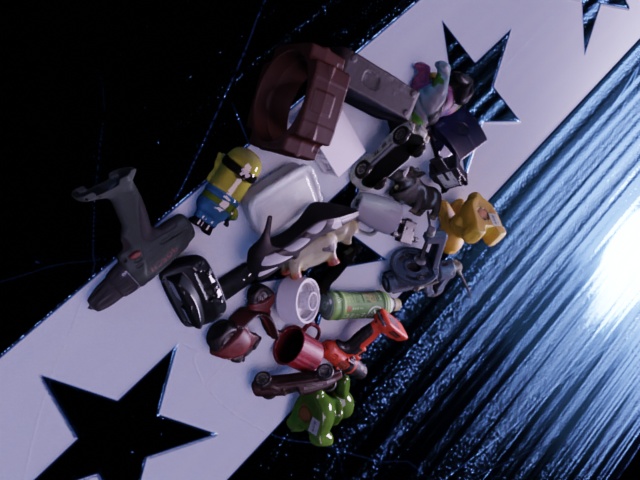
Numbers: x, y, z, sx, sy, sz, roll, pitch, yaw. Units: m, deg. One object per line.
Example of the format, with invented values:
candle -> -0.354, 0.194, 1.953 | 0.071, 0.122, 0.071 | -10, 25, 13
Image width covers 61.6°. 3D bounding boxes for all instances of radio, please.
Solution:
radio -> 0.088, -0.320, 1.118 | 0.229, 0.131, 0.073 | 16, 95, -35

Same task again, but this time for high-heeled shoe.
high-heeled shoe -> -0.030, 0.006, 1.095 | 0.249, 0.086, 0.145 | -6, 121, -30

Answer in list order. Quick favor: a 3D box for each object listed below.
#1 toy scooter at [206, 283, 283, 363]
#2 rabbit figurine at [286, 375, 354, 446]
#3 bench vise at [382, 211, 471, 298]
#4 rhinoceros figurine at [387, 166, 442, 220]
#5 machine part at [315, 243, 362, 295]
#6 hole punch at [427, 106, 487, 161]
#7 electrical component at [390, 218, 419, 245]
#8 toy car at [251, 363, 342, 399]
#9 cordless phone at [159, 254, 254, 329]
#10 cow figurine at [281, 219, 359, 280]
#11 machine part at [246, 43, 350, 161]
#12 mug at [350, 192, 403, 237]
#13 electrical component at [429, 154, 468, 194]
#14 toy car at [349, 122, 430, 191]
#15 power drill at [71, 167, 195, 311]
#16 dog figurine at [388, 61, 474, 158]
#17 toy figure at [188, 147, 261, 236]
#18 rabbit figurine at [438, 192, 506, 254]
toy scooter -> -0.146, 0.193, 1.142 | 0.184, 0.075, 0.135 | -47, 125, -19
rabbit figurine -> 0.018, 0.392, 1.299 | 0.170, 0.121, 0.159 | 5, 94, -52
bench vise -> 0.267, 0.053, 1.317 | 0.224, 0.129, 0.240 | -2, 137, -9
rhinoceros figurine -> 0.227, -0.119, 1.300 | 0.190, 0.073, 0.112 | 24, 90, -36
machine part -> 0.041, 0.063, 1.226 | 0.039, 0.084, 0.139 | 42, 87, -14
hole punch -> 0.337, -0.261, 1.327 | 0.142, 0.092, 0.115 | -36, 116, -16
electrical component -> 0.217, -0.023, 1.351 | 0.094, 0.021, 0.063 | 15, 94, -34
toy car -> -0.051, 0.317, 1.188 | 0.202, 0.053, 0.089 | -6, 142, 1
cordless phone -> -0.214, 0.077, 1.074 | 0.184, 0.089, 0.146 | -36, 120, -33
cow figurine -> -0.002, -0.004, 1.176 | 0.195, 0.086, 0.127 | -20, 110, -21
machine part -> -0.044, -0.256, 1.006 | 0.087, 0.202, 0.201 | 13, 95, -39
mug -> 0.120, -0.061, 1.251 | 0.107, 0.081, 0.109 | 24, 128, -25
electrical component -> 0.299, -0.169, 1.289 | 0.119, 0.075, 0.048 | 42, 42, -36
toy car -> 0.153, -0.183, 1.193 | 0.073, 0.056, 0.202 | 29, 122, -37
power drill -> -0.349, -0.009, 0.949 | 0.232, 0.086, 0.207 | -35, 116, -22
dog figurine -> 0.250, -0.293, 1.252 | 0.191, 0.109, 0.219 | 14, 99, -38
toy figure -> -0.178, -0.094, 1.031 | 0.082, 0.089, 0.180 | 41, 77, -42
rabbit figurine -> 0.357, -0.035, 1.374 | 0.122, 0.173, 0.162 | -8, 63, -32
